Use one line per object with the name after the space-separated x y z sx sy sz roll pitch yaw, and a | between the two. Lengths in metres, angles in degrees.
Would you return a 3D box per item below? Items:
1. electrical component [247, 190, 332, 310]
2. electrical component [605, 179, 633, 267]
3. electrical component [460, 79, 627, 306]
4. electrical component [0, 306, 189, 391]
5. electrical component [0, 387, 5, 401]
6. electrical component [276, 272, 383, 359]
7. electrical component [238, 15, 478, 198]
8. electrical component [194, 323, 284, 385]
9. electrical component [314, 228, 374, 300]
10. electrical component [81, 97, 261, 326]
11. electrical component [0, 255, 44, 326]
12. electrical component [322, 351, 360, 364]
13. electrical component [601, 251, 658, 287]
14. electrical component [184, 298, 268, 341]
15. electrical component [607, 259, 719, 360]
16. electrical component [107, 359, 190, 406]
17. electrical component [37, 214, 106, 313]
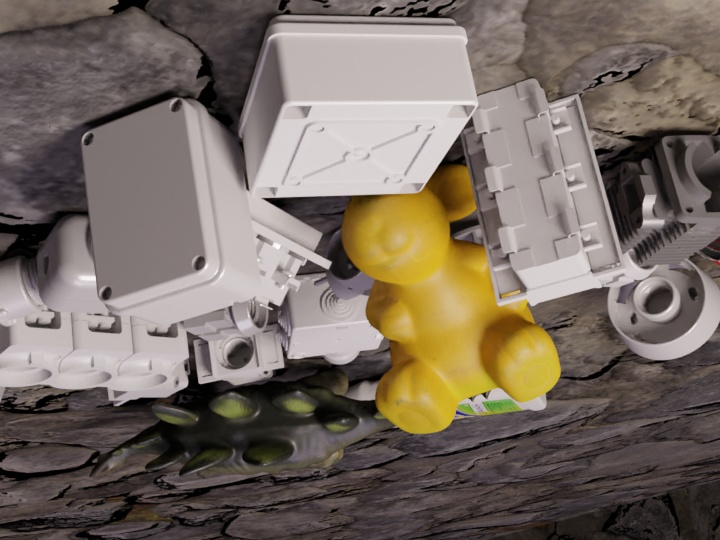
-0.084 -0.021 0.705 0.079 0.063 0.121 26 179 31 | electrical component
0.208 -0.038 0.841 0.064 0.042 0.081 -13 160 -3 | electrical component
0.106 -0.049 0.654 0.079 0.121 0.063 -16 156 16 | electrical component
-0.226 0.058 0.867 0.150 0.061 0.089 8 153 -38 | electrical component
-0.339 0.077 0.896 0.099 0.064 0.099 3 153 2 | electrical component
-0.023 0.039 0.927 0.100 0.048 0.099 -6 159 -9 | electrical component
-0.005 -0.087 0.596 0.109 0.056 0.108 -3 158 -17 | electrical component
-0.110 0.081 1.007 0.081 0.042 0.063 -11 163 6 | electrical component
0.000 0.000 0.843 0.079 0.043 0.077 -23 155 33 | electrical component
-0.109 -0.032 0.612 0.078 0.113 0.057 -17 161 18 | electrical component
-0.235 0.010 0.764 0.062 0.048 0.048 -18 159 2 | electrical component
-0.020 0.061 1.000 0.040 0.040 0.046 -10 153 -1 | electrical component
0.220 -0.011 0.913 0.066 0.048 0.055 3 163 -31 | electrical component
-0.108 0.032 0.878 0.055 0.048 0.066 -9 161 18 | electrical component
0.278 0.033 0.984 0.099 0.099 0.064 -20 151 24 | electrical component
-0.198 0.095 1.005 0.064 0.042 0.081 6 155 -44 | electrical component
-0.167 -0.005 0.740 0.095 0.053 0.059 4 155 -32 | electrical component
